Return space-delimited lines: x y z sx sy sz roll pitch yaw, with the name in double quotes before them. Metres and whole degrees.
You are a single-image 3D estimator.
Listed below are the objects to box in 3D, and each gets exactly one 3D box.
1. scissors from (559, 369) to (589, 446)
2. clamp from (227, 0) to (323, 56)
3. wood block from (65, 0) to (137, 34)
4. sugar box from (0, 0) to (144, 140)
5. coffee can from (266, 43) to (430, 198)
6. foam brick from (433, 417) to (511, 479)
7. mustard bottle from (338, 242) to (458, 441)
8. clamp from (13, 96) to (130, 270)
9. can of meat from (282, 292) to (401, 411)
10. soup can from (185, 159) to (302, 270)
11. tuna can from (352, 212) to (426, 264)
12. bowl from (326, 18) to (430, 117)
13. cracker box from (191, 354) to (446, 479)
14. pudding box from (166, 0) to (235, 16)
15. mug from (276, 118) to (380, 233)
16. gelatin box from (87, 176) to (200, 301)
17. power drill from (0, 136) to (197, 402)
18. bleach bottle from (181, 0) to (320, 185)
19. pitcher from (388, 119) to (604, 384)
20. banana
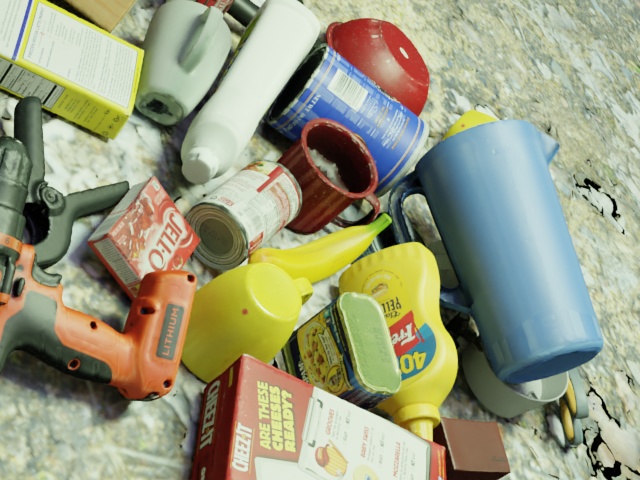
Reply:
"scissors" 0.264 0.149 1.180 0.016 0.096 0.202 -6 22 0
"clamp" -0.022 -0.222 1.207 0.210 0.036 0.164 51 34 -2
"wood block" -0.248 -0.295 0.988 0.206 0.091 0.090 38 14 -14
"sugar box" -0.246 -0.165 0.940 0.176 0.048 0.093 24 44 -24
"coffee can" 0.029 -0.123 1.121 0.140 0.103 0.102 36 40 -16
"foam brick" 0.128 0.200 0.990 0.078 0.051 0.053 13 52 -36
"mustard bottle" 0.076 0.102 0.985 0.058 0.096 0.191 40 34 -51
"clamp" -0.229 -0.039 0.853 0.120 0.039 0.171 46 36 -12
"can of meat" 0.019 0.107 0.937 0.057 0.084 0.102 11 52 -38
"soup can" -0.069 -0.024 0.973 0.068 0.069 0.102 48 39 -1
"tuna can" 0.073 0.014 1.105 0.086 0.034 0.086 25 44 -27
"bowl" 0.079 -0.203 1.249 0.162 0.055 0.162 38 32 -30
"cracker box" 0.002 0.209 0.847 0.213 0.072 0.164 27 42 -24
"pudding box" -0.123 -0.262 1.100 0.039 0.090 0.113 19 47 -31
"mug" 0.006 -0.053 1.057 0.117 0.082 0.093 36 40 -16
"gelatin box" -0.145 0.001 0.894 0.073 0.030 0.089 57 36 -22
"power drill" -0.186 0.034 0.782 0.187 0.057 0.184 20 74 -31
"bleach bottle" -0.074 -0.140 1.035 0.068 0.103 0.250 33 39 -9
"pitcher" 0.179 0.016 1.058 0.144 0.149 0.243 5 61 -44
"banana" -0.012 0.014 0.997 0.037 0.070 0.197 43 35 21
